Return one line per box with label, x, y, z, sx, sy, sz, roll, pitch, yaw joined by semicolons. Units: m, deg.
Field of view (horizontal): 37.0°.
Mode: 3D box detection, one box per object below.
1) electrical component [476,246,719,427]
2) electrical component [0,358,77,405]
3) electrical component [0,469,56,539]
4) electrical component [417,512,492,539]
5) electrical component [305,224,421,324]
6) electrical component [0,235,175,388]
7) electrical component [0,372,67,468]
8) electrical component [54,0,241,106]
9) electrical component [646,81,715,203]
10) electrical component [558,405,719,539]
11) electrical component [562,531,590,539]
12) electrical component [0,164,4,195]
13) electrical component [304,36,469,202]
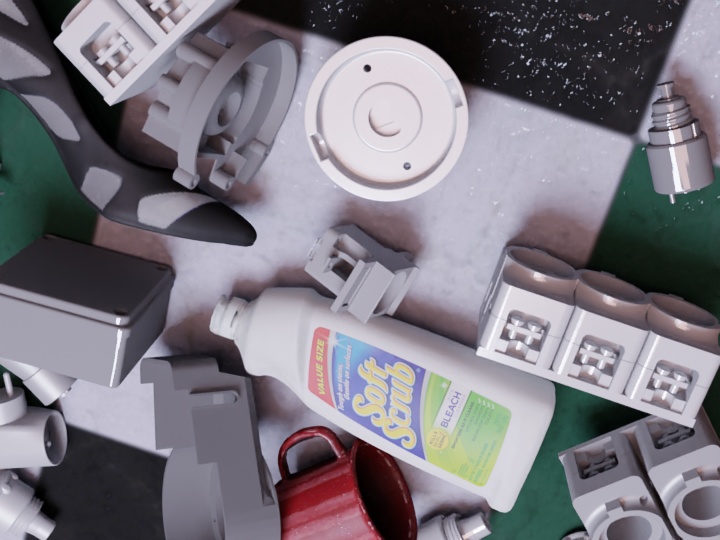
electrical component;0.162;0.039;0.736;0.150;0.089;0.061;19;108;2
electrical component;-0.249;0.072;0.828;0.044;0.044;0.065;-36;104;16
electrical component;-0.276;0.195;0.868;0.062;0.048;0.048;37;108;-12
electrical component;0.071;0.207;0.825;0.062;0.043;0.043;-32;100;14
electrical component;0.000;0.000;0.758;0.064;0.081;0.042;38;109;19
electrical component;-0.203;0.027;0.772;0.109;0.108;0.056;15;111;3
electrical component;-0.278;0.117;0.844;0.077;0.043;0.079;-5;106;9
electrical component;-0.121;-0.186;0.705;0.150;0.089;0.061;-40;98;17
electrical component;0.211;-0.086;0.717;0.040;0.040;0.078;-13;105;11
electrical component;0.232;0.195;0.768;0.105;0.060;0.186;-26;115;14
electrical component;0.171;0.230;0.808;0.048;0.062;0.048;2;107;7
electrical component;-0.298;-0.057;0.793;0.066;0.048;0.055;17;101;2
electrical component;0.020;-0.105;0.726;0.108;0.060;0.108;2;107;7
